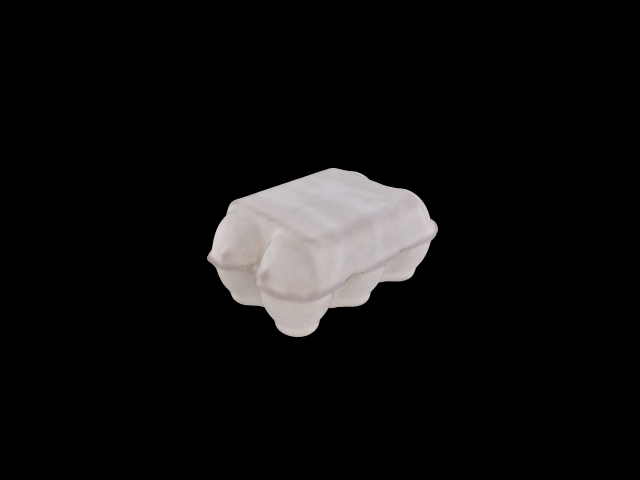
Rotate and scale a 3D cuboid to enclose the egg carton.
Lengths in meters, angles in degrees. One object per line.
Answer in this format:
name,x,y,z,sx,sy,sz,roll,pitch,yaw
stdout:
egg carton,0.004,0.001,0.400,0.151,0.069,0.107,-25,37,-38
